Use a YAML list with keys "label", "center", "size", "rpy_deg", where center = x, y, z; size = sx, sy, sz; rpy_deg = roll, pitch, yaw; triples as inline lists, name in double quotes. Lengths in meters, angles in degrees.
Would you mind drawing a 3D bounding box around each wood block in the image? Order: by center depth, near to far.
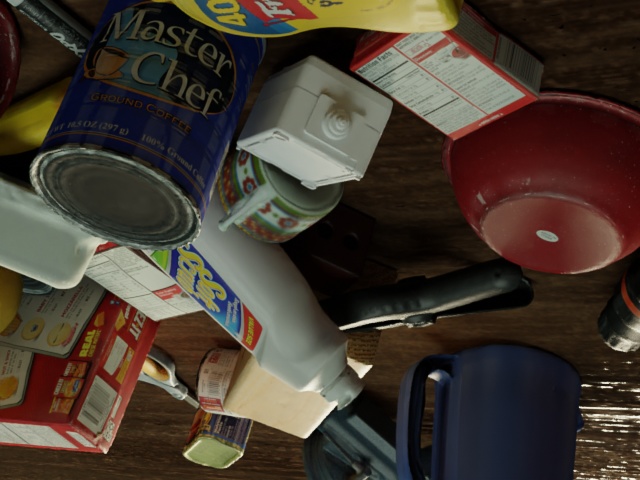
- label: "wood block"
  center: [-0.014, 0.091, 0.935]
  size: [0.090, 0.090, 0.206]
  rpy_deg: [21, 150, -6]

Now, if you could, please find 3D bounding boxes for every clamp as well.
- label: "clamp"
  center: [0.077, 0.043, 0.791]
  size: [0.171, 0.039, 0.120]
  rpy_deg: [-12, 161, 4]

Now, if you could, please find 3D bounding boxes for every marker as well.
- label: "marker"
  center: [-0.159, -0.132, 0.702]
  size: [0.020, 0.020, 0.121]
  rpy_deg: [-15, 138, 42]

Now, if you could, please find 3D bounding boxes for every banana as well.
- label: "banana"
  center: [-0.196, -0.084, 0.753]
  size: [0.198, 0.069, 0.037]
  rpy_deg: [-12, 115, 47]

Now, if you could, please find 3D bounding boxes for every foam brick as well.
- label: "foam brick"
  center: [-0.005, 0.001, 0.816]
  size: [0.078, 0.053, 0.051]
  rpy_deg: [24, 150, -14]

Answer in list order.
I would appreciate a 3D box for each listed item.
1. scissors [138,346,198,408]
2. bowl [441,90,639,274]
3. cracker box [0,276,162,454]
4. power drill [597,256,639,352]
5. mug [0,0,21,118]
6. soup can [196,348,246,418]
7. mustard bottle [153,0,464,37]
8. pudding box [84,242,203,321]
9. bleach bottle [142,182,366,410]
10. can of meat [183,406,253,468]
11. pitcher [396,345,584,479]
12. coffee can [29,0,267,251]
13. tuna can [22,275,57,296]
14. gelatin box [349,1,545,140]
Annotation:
- label: "scissors"
  center: [-0.182, 0.166, 1.221]
  size: [0.096, 0.016, 0.201]
  rpy_deg: [5, 148, 22]
- label: "bowl"
  center: [0.153, -0.025, 0.692]
  size: [0.162, 0.055, 0.162]
  rpy_deg: [13, 150, 7]
- label: "cracker box"
  center: [-0.273, 0.114, 1.029]
  size: [0.214, 0.164, 0.072]
  rpy_deg: [-2, 144, 28]
- label: "power drill"
  center: [0.304, 0.051, 0.740]
  size: [0.187, 0.057, 0.185]
  rpy_deg: [17, 151, -1]
- label: "mug"
  center: [-0.254, -0.122, 0.712]
  size: [0.081, 0.093, 0.117]
  rpy_deg: [13, -173, 17]
- label: "soup can"
  center: [-0.066, 0.147, 1.078]
  size: [0.102, 0.068, 0.068]
  rpy_deg: [4, 148, 22]
- label: "mustard bottle"
  center: [-0.024, -0.151, 0.564]
  size: [0.192, 0.058, 0.096]
  rpy_deg: [2, 146, 24]
- label: "pudding box"
  center: [-0.154, 0.026, 0.948]
  size: [0.090, 0.039, 0.113]
  rpy_deg: [-14, 137, 43]
- label: "bleach bottle"
  center: [-0.059, 0.022, 0.769]
  size: [0.251, 0.068, 0.103]
  rpy_deg: [46, 148, -3]
- label: "can of meat"
  center: [-0.106, 0.196, 1.163]
  size: [0.057, 0.084, 0.102]
  rpy_deg: [23, 150, -11]
- label: "pitcher"
  center: [0.145, 0.218, 0.913]
  size: [0.149, 0.242, 0.145]
  rpy_deg: [-2, 143, 18]
- label: "coffee can"
  center: [-0.099, -0.079, 0.639]
  size: [0.103, 0.140, 0.103]
  rpy_deg: [12, 150, 7]
- label: "tuna can"
  center: [-0.280, 0.018, 1.000]
  size: [0.086, 0.033, 0.086]
  rpy_deg: [13, 150, 7]
- label: "gelatin box"
  center: [0.074, -0.103, 0.625]
  size: [0.089, 0.030, 0.073]
  rpy_deg: [31, 149, -24]
